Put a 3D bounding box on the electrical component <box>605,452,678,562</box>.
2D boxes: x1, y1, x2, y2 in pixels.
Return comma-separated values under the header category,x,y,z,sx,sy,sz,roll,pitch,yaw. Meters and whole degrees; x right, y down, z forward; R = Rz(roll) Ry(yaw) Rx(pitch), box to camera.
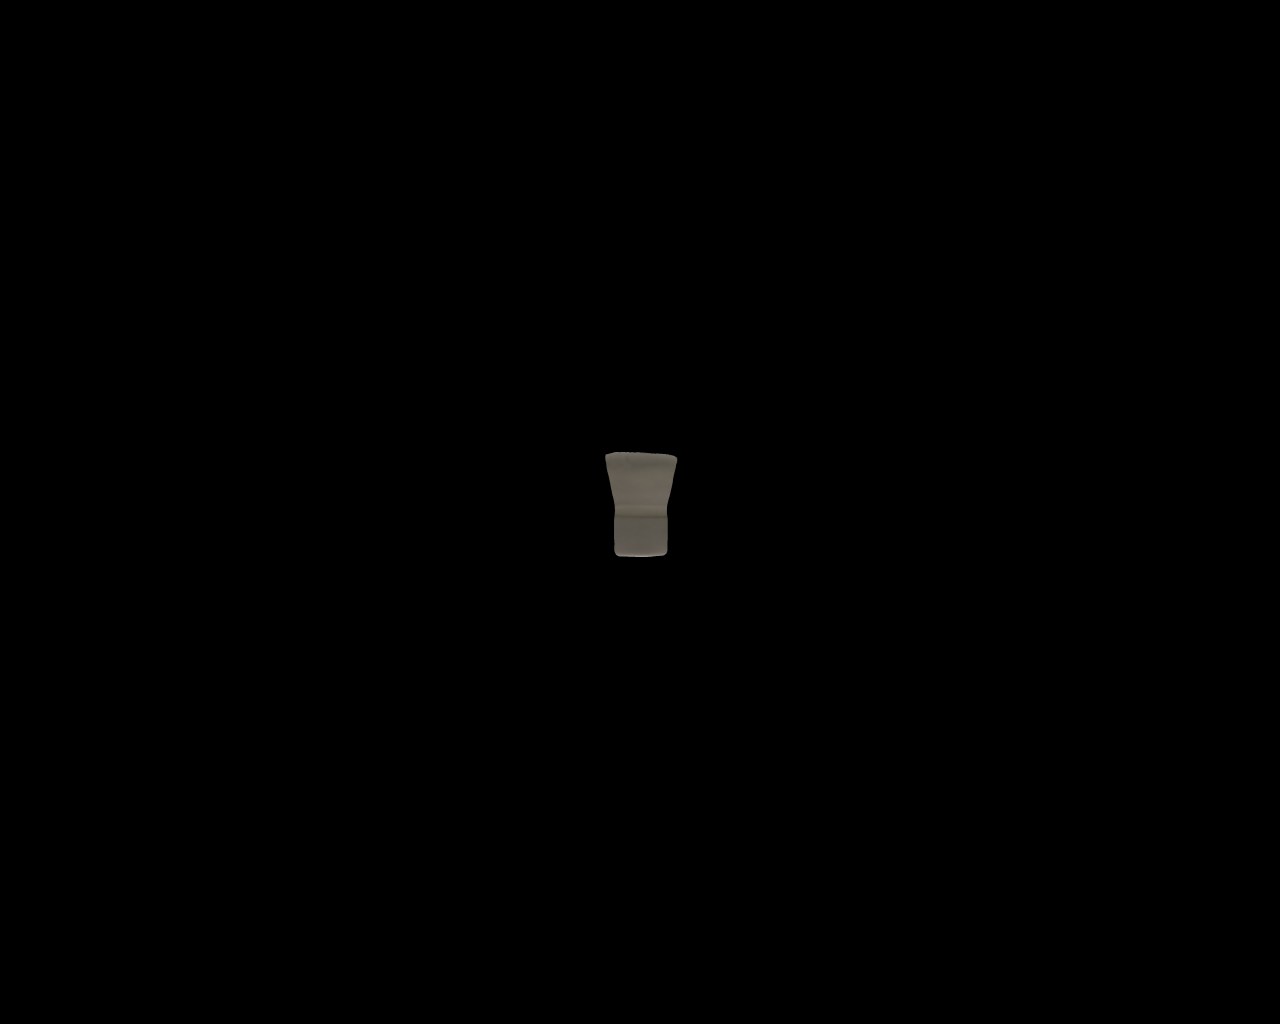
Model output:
category,x,y,z,sx,sy,sz,roll,pitch,yaw
electrical component,0.001,-0.003,0.650,0.044,0.065,0.044,0,0,0
